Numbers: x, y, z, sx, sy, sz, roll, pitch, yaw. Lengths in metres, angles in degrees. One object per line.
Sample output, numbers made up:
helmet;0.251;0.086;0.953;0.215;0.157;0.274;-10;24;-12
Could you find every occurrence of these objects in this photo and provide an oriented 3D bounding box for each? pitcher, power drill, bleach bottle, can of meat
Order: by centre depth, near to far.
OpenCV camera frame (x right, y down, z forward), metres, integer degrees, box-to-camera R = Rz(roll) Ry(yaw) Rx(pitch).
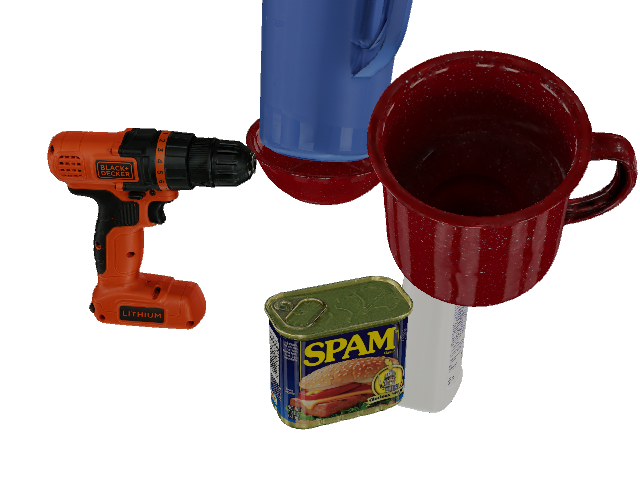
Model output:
can of meat;0.013;0.081;0.764;0.102;0.084;0.057;-10;31;-18
pitcher;0.015;-0.192;0.902;0.145;0.243;0.149;8;17;11
bleach bottle;0.106;0.020;0.945;0.068;0.251;0.102;12;19;14
power drill;-0.146;-0.012;0.966;0.184;0.188;0.057;4;28;9

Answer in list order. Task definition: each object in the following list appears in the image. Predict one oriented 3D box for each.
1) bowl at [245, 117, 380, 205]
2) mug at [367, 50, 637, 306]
bowl;0.005;-0.083;1.085;0.162;0.055;0.162;0;34;0
mug;0.081;-0.024;0.476;0.117;0.093;0.081;-7;-33;2
